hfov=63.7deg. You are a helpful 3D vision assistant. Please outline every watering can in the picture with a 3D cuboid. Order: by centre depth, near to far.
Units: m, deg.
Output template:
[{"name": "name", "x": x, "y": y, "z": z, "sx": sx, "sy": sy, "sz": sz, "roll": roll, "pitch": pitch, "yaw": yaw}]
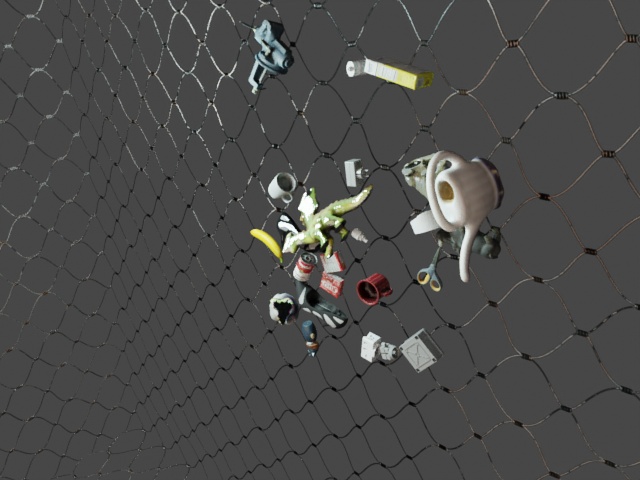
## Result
[{"name": "watering can", "x": 0.397, "y": -0.082, "z": 1.380, "sx": 0.104, "sy": 0.226, "sz": 0.345, "roll": -4, "pitch": 108, "yaw": 64}]

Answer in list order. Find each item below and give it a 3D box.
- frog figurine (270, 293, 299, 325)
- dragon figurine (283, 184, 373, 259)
[{"name": "frog figurine", "x": -0.149, "y": 0.291, "z": 2.149, "sx": 0.138, "sy": 0.123, "sz": 0.157, "roll": 45, "pitch": 169, "yaw": 8}, {"name": "dragon figurine", "x": 0.006, "y": -0.091, "z": 1.816, "sx": 0.246, "sy": 0.122, "sz": 0.405, "roll": 47, "pitch": 110, "yaw": 31}]
